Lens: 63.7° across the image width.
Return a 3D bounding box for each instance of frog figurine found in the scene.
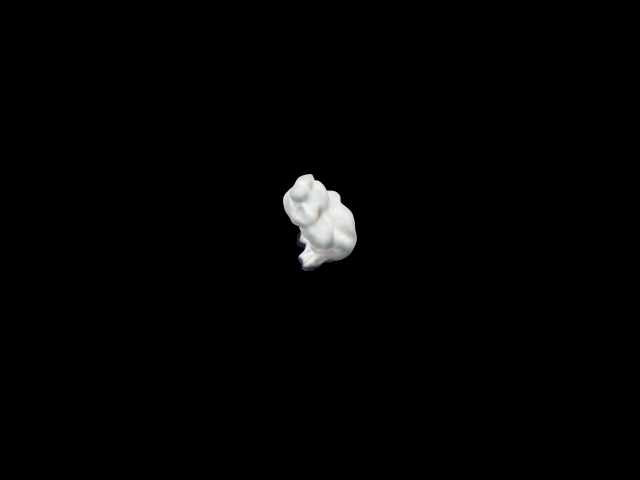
[{"bbox_3d":[0.003,-0.043,0.850,0.123,0.156,0.140,8,37,11],"label":"frog figurine"}]
